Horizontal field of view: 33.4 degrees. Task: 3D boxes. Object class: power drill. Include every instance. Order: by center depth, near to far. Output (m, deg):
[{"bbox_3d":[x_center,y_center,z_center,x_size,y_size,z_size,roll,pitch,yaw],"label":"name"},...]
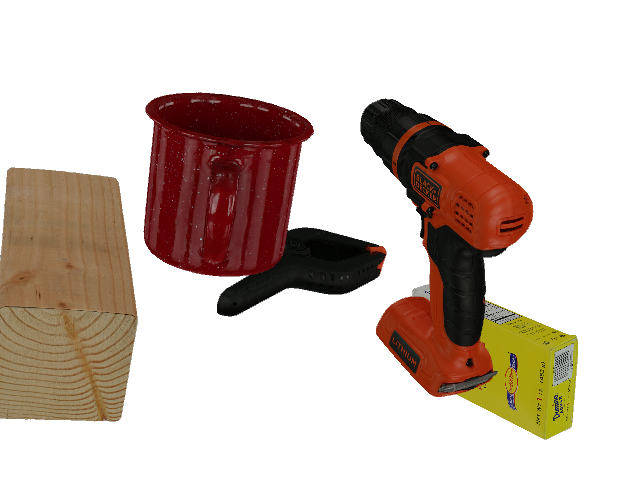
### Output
[{"bbox_3d":[0.079,0.005,0.782,0.057,0.188,0.185,-14,34,-21],"label":"power drill"}]

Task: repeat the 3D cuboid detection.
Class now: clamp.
[{"bbox_3d":[-0.029,0.023,0.995,0.209,0.036,0.165,5,29,-22],"label":"clamp"}]

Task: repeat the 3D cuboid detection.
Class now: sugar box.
[{"bbox_3d":[0.158,0.109,1.006,0.048,0.093,0.176,-16,24,-39],"label":"sugar box"}]

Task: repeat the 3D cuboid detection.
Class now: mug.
[{"bbox_3d":[-0.054,-0.027,0.590,0.093,0.081,0.117,6,22,-9],"label":"mug"}]

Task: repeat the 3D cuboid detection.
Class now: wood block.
[{"bbox_3d":[-0.192,0.033,0.792,0.090,0.091,0.206,5,28,-18],"label":"wood block"}]
